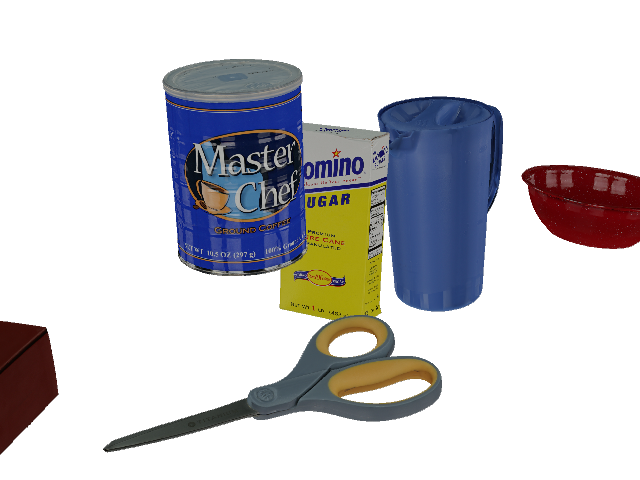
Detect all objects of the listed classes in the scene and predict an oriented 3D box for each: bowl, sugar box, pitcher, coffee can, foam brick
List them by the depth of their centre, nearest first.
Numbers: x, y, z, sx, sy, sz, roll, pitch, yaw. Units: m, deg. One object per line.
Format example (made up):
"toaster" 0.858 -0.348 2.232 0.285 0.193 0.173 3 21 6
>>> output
"foam brick" -0.209 0.092 0.666 0.053 0.051 0.078 7 29 21
"coffee can" -0.063 -0.057 0.809 0.103 0.140 0.103 -2 23 0
"sugar box" 0.011 -0.016 0.991 0.093 0.176 0.048 9 19 27
"bowl" 0.285 -0.032 1.107 0.162 0.055 0.162 5 19 -2
"pitcher" 0.147 -0.046 1.278 0.149 0.243 0.145 -1 24 6

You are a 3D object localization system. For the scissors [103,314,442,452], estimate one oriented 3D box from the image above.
"scissors" -0.028 0.084 0.644 0.201 0.016 0.096 -4 35 -8
